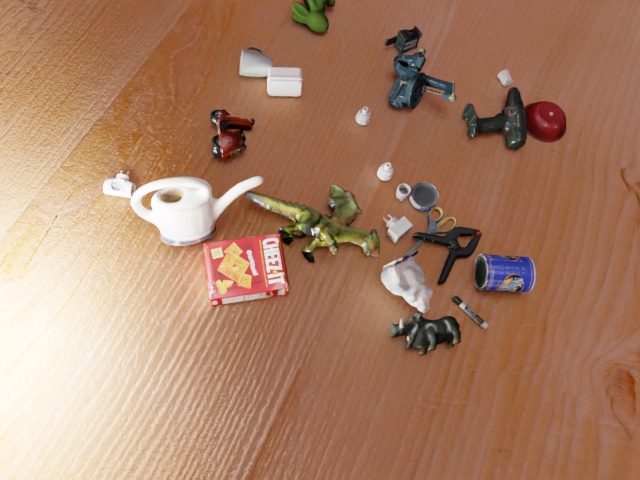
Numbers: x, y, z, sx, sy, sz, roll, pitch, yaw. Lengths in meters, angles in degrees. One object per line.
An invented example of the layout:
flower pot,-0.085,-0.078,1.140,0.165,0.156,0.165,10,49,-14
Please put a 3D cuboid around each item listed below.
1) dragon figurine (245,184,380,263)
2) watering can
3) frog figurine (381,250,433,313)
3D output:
dragon figurine,0.005,-0.075,1.499,0.412,0.119,0.247,40,51,10
watering can,-0.322,-0.086,1.390,0.348,0.219,0.106,-5,50,-9
frog figurine,0.245,0.126,1.409,0.138,0.121,0.160,-13,76,-58
